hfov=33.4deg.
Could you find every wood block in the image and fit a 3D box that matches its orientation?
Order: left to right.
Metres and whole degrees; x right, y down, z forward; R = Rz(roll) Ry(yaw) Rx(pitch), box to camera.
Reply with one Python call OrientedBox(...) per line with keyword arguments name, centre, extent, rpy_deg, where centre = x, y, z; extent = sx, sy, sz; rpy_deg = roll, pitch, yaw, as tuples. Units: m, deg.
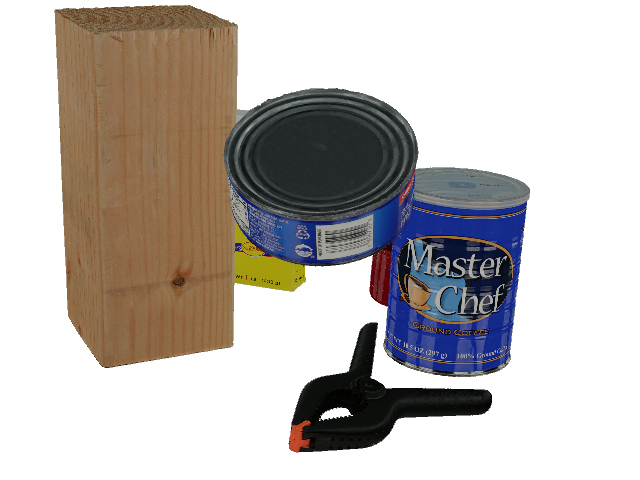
OrientedBox(name="wood block", centre=(-0.109, -0.037, 0.669), extent=(0.090, 0.206, 0.090), rpy_deg=(-7, 22, -25))

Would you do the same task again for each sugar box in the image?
OrientedBox(name="sugar box", centre=(-0.058, -0.042, 1.095), extent=(0.093, 0.176, 0.048), rpy_deg=(7, 16, 16))

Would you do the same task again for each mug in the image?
OrientedBox(name="mug", centre=(0.119, 0.042, 1.411), extent=(0.117, 0.081, 0.093), rpy_deg=(17, 26, 27))

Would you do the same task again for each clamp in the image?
OrientedBox(name="clamp", centre=(0.055, 0.154, 1.025), extent=(0.165, 0.036, 0.209), rpy_deg=(24, 32, 29))

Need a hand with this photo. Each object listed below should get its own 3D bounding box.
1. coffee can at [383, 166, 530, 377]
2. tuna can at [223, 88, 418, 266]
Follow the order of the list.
OrientedBox(name="coffee can", centre=(0.105, 0.022, 0.838), extent=(0.103, 0.140, 0.103), rpy_deg=(3, 17, -1))
OrientedBox(name="tuna can", centre=(0.001, -0.029, 0.481), extent=(0.086, 0.086, 0.034), rpy_deg=(0, -44, 3))
